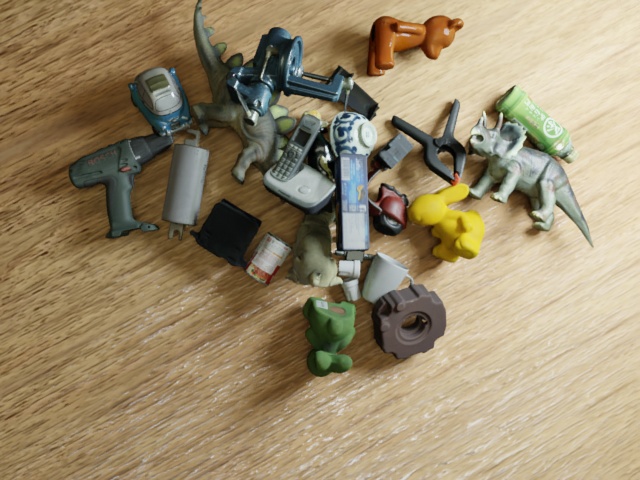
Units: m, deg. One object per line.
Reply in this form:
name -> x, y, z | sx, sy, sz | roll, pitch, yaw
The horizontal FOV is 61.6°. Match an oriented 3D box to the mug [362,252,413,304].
mug -> 0.150, 0.097, 1.222 | 0.109, 0.081, 0.107 | 28, 101, -13

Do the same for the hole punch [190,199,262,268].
hole punch -> -0.198, -0.021, 1.182 | 0.142, 0.092, 0.115 | 31, 102, -9

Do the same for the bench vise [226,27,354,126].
bench vise -> -0.057, -0.316, 1.071 | 0.241, 0.128, 0.223 | 14, 61, 6

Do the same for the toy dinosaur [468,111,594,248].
toy dinosaur -> 0.480, -0.144, 1.223 | 0.405, 0.131, 0.192 | 24, 91, -12

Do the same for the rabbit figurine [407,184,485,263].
rabbit figurine -> 0.281, -0.050, 1.198 | 0.173, 0.122, 0.162 | 27, 82, -10

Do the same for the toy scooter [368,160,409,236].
toy scooter -> 0.132, -0.102, 1.209 | 0.184, 0.075, 0.135 | 31, 72, -12

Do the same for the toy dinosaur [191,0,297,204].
toy dinosaur -> -0.176, -0.289, 1.162 | 0.198, 0.105, 0.470 | -34, 104, -11

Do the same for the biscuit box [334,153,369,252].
biscuit box -> 0.065, -0.077, 1.124 | 0.059, 0.063, 0.202 | 0, 86, -9

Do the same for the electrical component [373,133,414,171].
electrical component -> 0.165, -0.197, 1.185 | 0.075, 0.119, 0.048 | -45, 95, -5

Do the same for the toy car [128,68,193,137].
toy car -> -0.337, -0.302, 1.124 | 0.109, 0.103, 0.162 | -25, 72, -14

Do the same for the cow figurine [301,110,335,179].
cow figurine -> -0.007, -0.204, 1.178 | 0.068, 0.098, 0.167 | -15, 98, -3

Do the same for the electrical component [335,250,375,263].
electrical component -> 0.082, 0.019, 1.235 | 0.094, 0.021, 0.063 | 10, 91, -5

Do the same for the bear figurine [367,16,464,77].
bear figurine -> 0.208, -0.427, 1.183 | 0.196, 0.120, 0.131 | 2, 96, -10

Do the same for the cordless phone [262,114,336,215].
cordless phone -> -0.020, -0.156, 1.115 | 0.147, 0.088, 0.184 | 31, 99, 25

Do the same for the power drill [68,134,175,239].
power drill -> -0.408, -0.113, 1.157 | 0.232, 0.086, 0.207 | -13, 98, -5

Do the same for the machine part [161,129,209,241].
machine part -> -0.292, -0.119, 1.167 | 0.079, 0.079, 0.243 | 11, 91, -6

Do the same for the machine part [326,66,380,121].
machine part -> 0.076, -0.326, 1.212 | 0.139, 0.039, 0.084 | 40, 84, -4

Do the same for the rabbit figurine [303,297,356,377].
rabbit figurine -> 0.023, 0.233, 1.189 | 0.121, 0.159, 0.170 | 8, 107, -16

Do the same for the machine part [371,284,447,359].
machine part -> 0.202, 0.185, 1.207 | 0.179, 0.056, 0.179 | -7, 117, -15

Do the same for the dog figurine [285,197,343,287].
dog figurine -> -0.006, -0.004, 1.157 | 0.121, 0.172, 0.190 | 4, 99, -17
